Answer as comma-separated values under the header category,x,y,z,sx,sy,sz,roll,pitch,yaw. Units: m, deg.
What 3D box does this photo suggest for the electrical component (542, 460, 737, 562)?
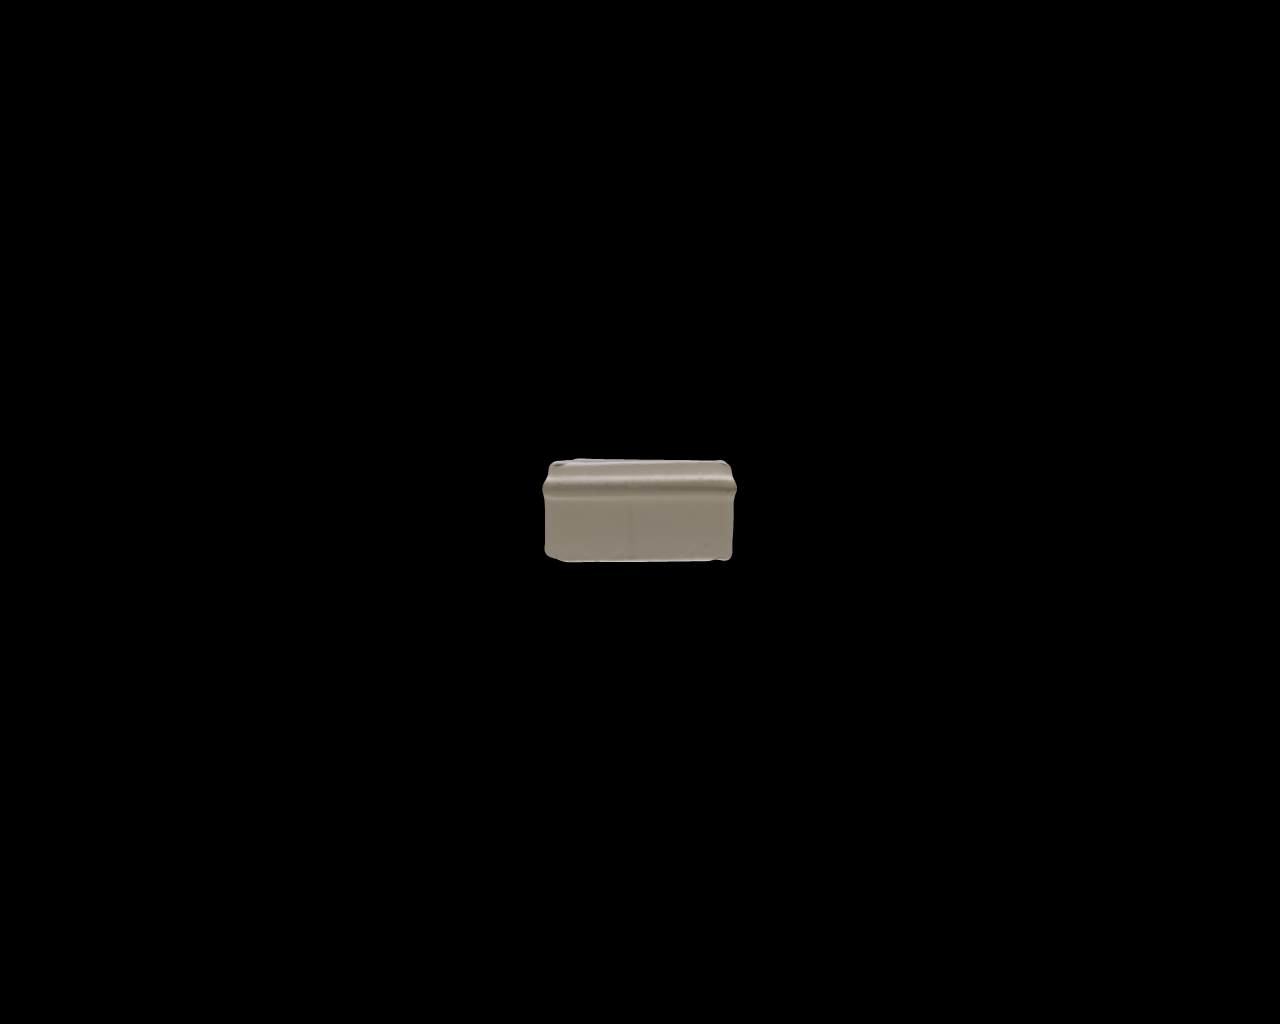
category,x,y,z,sx,sy,sz,roll,pitch,yaw
electrical component,0.001,-0.003,0.650,0.113,0.057,0.078,0,4,2
